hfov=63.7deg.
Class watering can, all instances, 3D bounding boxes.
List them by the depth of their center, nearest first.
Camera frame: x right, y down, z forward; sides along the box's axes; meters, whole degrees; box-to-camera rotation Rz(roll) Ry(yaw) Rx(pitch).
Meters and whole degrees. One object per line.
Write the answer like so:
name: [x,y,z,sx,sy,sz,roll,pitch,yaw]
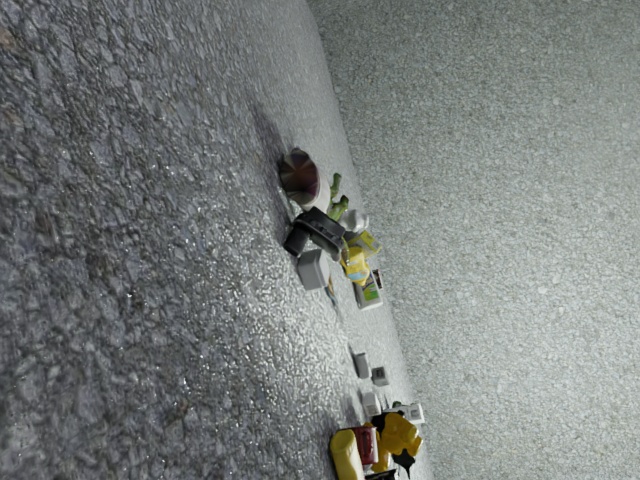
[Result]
watering can: [-0.018,-0.112,1.435,0.223,0.104,0.351,35,34,-73]

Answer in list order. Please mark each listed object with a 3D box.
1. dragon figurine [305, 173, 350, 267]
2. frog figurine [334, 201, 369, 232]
dragon figurine: [0.005,-0.084,1.662,0.245,0.121,0.409,-24,97,-62]
frog figurine: [0.092,-0.085,1.854,0.126,0.159,0.134,-94,166,-52]
